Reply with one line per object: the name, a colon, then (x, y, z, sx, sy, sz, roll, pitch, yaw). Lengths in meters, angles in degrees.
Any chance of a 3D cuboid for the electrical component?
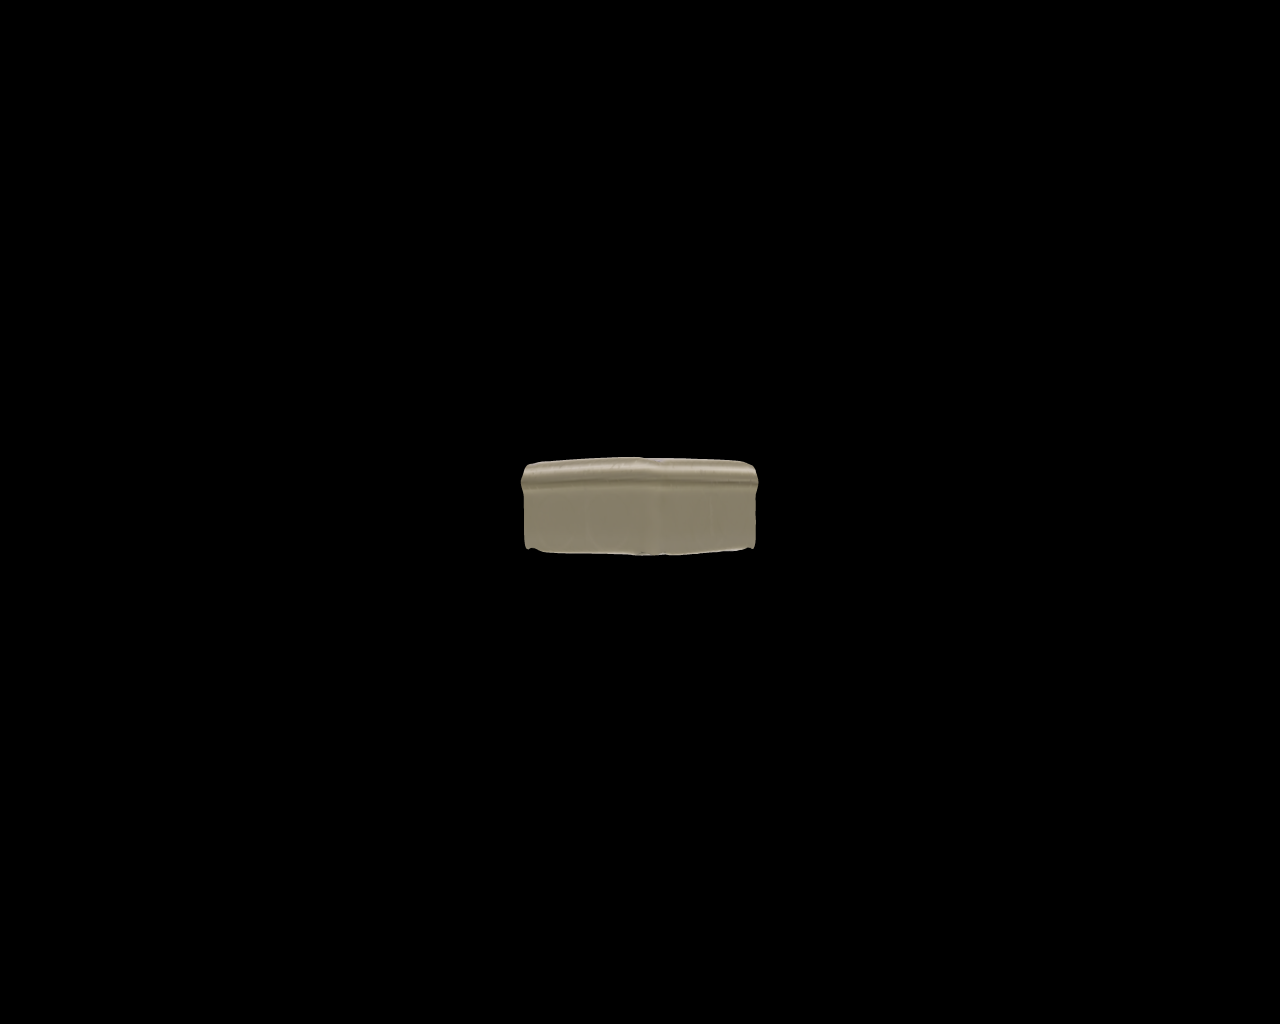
electrical component: (0.001, -0.003, 0.650, 0.109, 0.056, 0.109, 0, 0, 39)
